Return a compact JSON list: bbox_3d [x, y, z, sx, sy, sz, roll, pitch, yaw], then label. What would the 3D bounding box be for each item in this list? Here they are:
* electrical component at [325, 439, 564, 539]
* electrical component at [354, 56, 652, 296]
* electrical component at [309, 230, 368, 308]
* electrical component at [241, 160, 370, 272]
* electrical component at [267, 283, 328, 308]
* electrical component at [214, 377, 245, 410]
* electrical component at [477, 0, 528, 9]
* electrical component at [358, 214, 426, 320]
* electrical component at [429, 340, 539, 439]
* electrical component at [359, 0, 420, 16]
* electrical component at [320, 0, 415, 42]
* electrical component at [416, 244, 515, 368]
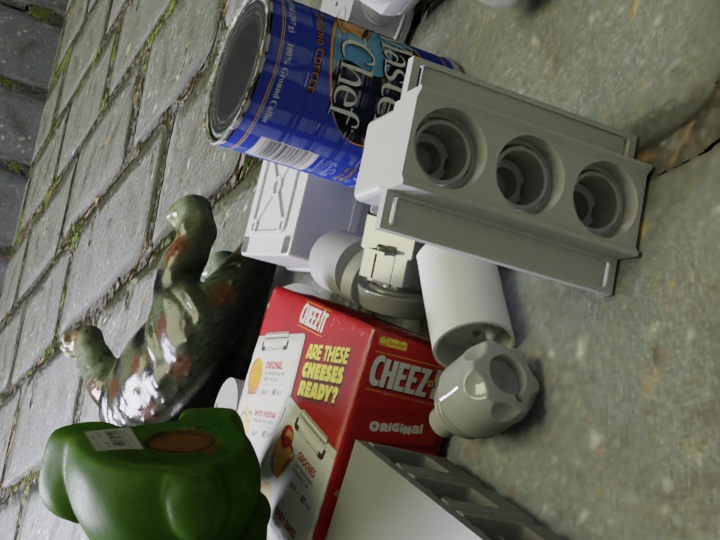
[{"bbox_3d":[0.041,0.149,0.511,0.150,0.062,0.089,22,96,66],"label":"electrical component"},{"bbox_3d":[0.064,-0.040,0.501,0.063,0.121,0.078,-12,65,67],"label":"electrical component"},{"bbox_3d":[0.000,0.000,0.711,0.081,0.043,0.043,23,97,66],"label":"electrical component"},{"bbox_3d":[-0.038,-0.055,0.810,0.109,0.056,0.108,3,78,65],"label":"electrical component"},{"bbox_3d":[-0.038,0.037,0.769,0.055,0.045,0.045,32,105,65],"label":"electrical component"},{"bbox_3d":[-0.122,0.144,0.849,0.138,0.074,0.052,-63,26,24],"label":"electrical component"},{"bbox_3d":[0.096,-0.204,0.620,0.079,0.043,0.077,-58,-9,-32],"label":"electrical component"},{"bbox_3d":[0.025,-0.002,0.646,0.048,0.066,0.055,17,101,32],"label":"electrical component"},{"bbox_3d":[0.058,0.066,0.547,0.062,0.043,0.043,-47,36,48],"label":"electrical component"},{"bbox_3d":[0.024,-0.223,0.751,0.051,0.080,0.080,140,139,-60],"label":"electrical component"},{"bbox_3d":[0.005,-0.191,0.808,0.080,0.051,0.080,-44,38,49],"label":"electrical component"},{"bbox_3d":[0.056,0.010,0.585,0.043,0.043,0.081,-53,32,39],"label":"electrical component"}]
